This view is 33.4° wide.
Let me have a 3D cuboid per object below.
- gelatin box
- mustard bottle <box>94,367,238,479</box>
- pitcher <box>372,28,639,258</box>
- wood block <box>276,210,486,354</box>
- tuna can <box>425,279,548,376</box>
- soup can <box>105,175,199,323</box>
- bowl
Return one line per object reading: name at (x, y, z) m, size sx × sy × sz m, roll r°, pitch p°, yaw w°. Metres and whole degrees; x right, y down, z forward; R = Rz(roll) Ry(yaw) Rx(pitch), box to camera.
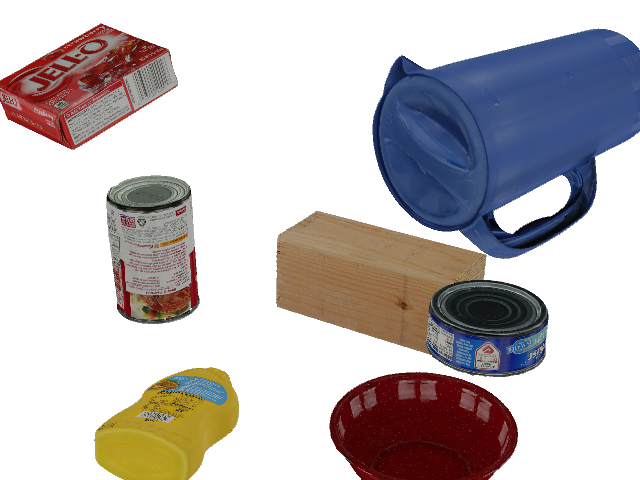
gelatin box at (-0.147, -0.098, 0.669) m, size 0.073 × 0.030 × 0.089 m, roll 26°, pitch 51°, yaw 38°
mustard bottle at (-0.133, 0.170, 1.037) m, size 0.096 × 0.058 × 0.191 m, roll 7°, pitch 18°, yaw 17°
pitcher at (0.178, -0.096, 0.917) m, size 0.242 × 0.149 × 0.145 m, roll -22°, pitch 35°, yaw -33°
wood block at (0.062, 0.045, 1.150) m, size 0.206 × 0.091 × 0.090 m, roll 16°, pitch 28°, yaw 27°
tuna can at (0.119, 0.061, 0.762) m, size 0.086 × 0.034 × 0.086 m, roll 1°, pitch 25°, yaw 0°
soup can at (-0.135, 0.007, 0.860) m, size 0.068 × 0.102 × 0.068 m, roll -1°, pitch 25°, yaw 0°
bowl at (0.089, 0.181, 0.931) m, size 0.162 × 0.055 × 0.162 m, roll -1°, pitch 27°, yaw 0°
